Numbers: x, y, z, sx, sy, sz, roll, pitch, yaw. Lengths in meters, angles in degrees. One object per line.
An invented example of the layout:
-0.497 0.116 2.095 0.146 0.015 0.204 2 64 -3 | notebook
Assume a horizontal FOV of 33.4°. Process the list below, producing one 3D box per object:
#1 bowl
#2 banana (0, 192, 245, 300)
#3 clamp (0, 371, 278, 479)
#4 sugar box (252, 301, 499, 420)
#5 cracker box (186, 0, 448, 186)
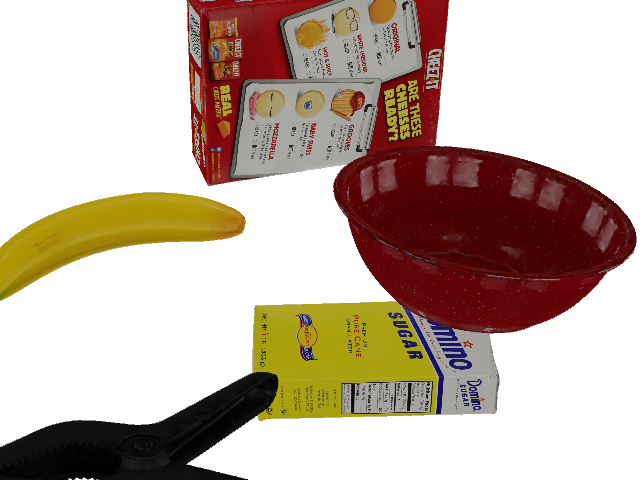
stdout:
0.084 0.004 0.579 0.162 0.055 0.162 6 26 -3 | bowl
-0.154 0.002 0.750 0.197 0.070 0.037 -22 -25 -14 | banana
-0.094 0.121 0.584 0.209 0.036 0.165 -1 21 -13 | clamp
0.038 0.087 0.797 0.176 0.048 0.093 -4 34 0 | sugar box
-0.005 -0.146 0.916 0.213 0.164 0.072 -10 37 -16 | cracker box
